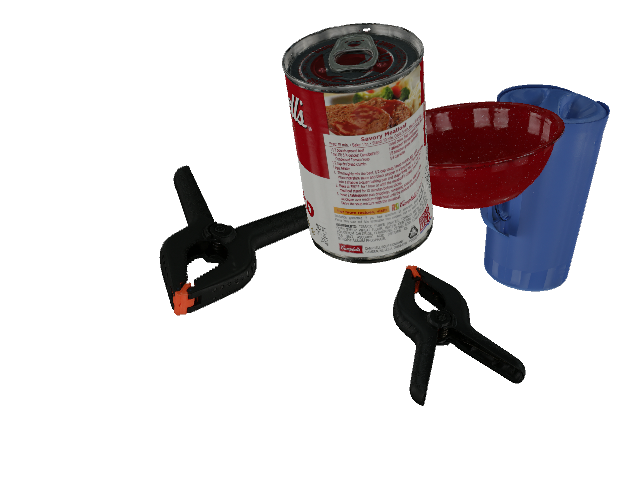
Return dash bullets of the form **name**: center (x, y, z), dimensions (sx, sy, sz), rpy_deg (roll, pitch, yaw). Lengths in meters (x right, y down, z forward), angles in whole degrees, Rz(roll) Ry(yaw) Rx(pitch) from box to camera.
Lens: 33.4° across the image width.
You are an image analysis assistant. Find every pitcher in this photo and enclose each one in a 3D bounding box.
- **pitcher**: center (0.263, -0.060, 1.319), dimensions (0.149, 0.243, 0.145), rpy_deg (4, 27, 1)

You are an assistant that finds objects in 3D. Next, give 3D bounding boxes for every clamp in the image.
- **clamp**: center (0.133, 0.093, 1.089), dimensions (0.120, 0.171, 0.039), rpy_deg (0, -44, -15)
- **clamp**: center (-0.109, -0.003, 1.066), dimensions (0.165, 0.036, 0.209), rpy_deg (19, 39, 15)

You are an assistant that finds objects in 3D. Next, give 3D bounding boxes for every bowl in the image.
- **bowl**: center (0.131, -0.070, 0.924), dimensions (0.162, 0.055, 0.162), rpy_deg (-8, 24, 3)

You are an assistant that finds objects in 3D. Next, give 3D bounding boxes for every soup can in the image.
- **soup can**: center (0.021, -0.048, 0.535), dimensions (0.068, 0.102, 0.068), rpy_deg (-6, 35, 4)
